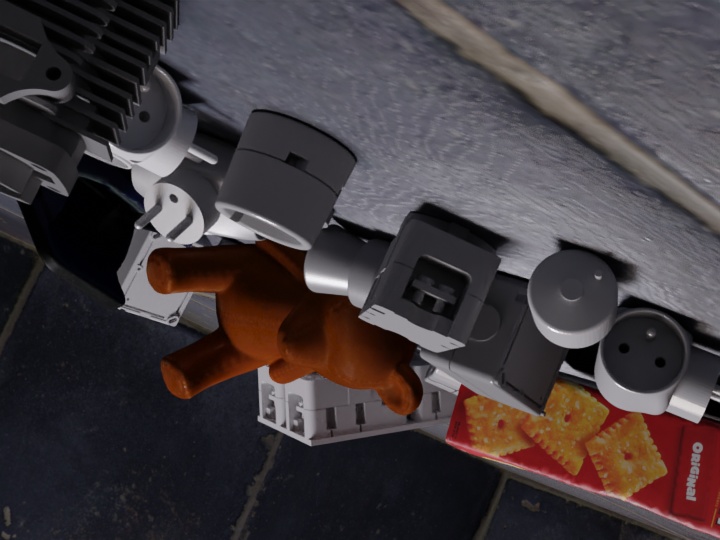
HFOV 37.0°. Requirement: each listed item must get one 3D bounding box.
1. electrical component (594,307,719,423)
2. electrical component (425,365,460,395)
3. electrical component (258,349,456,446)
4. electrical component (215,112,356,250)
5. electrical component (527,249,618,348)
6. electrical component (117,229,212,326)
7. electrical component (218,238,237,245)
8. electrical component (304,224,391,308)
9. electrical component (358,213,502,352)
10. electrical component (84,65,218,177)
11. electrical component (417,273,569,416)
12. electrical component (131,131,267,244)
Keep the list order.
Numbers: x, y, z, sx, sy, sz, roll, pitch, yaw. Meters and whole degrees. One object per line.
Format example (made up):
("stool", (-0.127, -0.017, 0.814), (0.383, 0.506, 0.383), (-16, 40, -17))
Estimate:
("electrical component", (0.162, 0.054, 0.557), (0.079, 0.044, 0.077), (22, 171, 15))
("electrical component", (0.089, 0.070, 0.817), (0.059, 0.053, 0.095), (24, 171, 2))
("electrical component", (0.018, 0.096, 0.920), (0.186, 0.060, 0.105), (-5, -174, -28))
("electrical component", (-0.036, -0.041, 0.507), (0.055, 0.047, 0.055), (23, 171, 4))
("electrical component", (0.102, 0.017, 0.511), (0.040, 0.040, 0.078), (21, 171, 17))
("electrical component", (-0.173, -0.011, 0.934), (0.062, 0.096, 0.061), (21, -164, -32))
("electrical component", (-0.103, 0.002, 0.967), (0.078, 0.040, 0.040), (25, 171, -10))
("electrical component", (0.000, 0.000, 0.663), (0.055, 0.045, 0.045), (19, 170, 29))
("electrical component", (0.036, 0.007, 0.568), (0.050, 0.055, 0.089), (24, 171, -2))
("electrical component", (-0.107, -0.070, 0.525), (0.079, 0.044, 0.077), (27, 172, -32))
("electrical component", (0.084, 0.043, 0.644), (0.061, 0.061, 0.096), (18, 170, 35))
("electrical component", (-0.088, -0.039, 0.571), (0.077, 0.079, 0.044), (22, 131, 16))
